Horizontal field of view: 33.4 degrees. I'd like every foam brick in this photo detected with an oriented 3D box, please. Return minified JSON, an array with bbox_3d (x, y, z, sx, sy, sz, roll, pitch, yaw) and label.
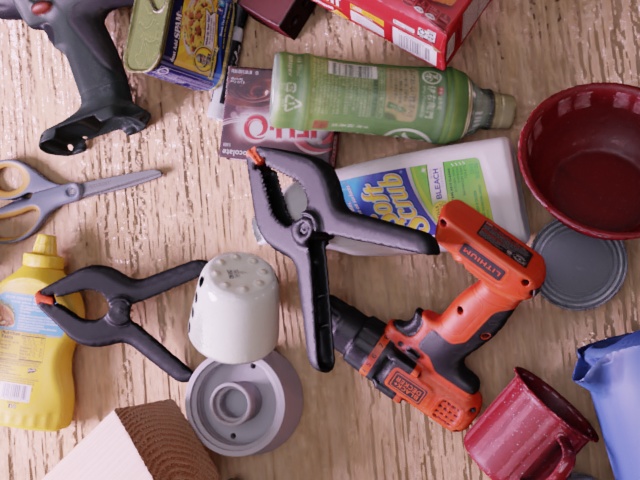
[{"bbox_3d":[-0.032,-0.241,1.025,0.051,0.053,0.078,33,95,13],"label":"foam brick"}]

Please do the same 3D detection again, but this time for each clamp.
[{"bbox_3d":[-0.006,0.001,0.945,0.210,0.036,0.165,47,115,29],"label":"clamp"},{"bbox_3d":[-0.188,0.078,1.033,0.171,0.039,0.120,1,84,-5],"label":"clamp"}]

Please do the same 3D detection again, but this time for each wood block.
[{"bbox_3d":[-0.204,0.247,0.992,0.206,0.090,0.091,-44,69,22],"label":"wood block"}]

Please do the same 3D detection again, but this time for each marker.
[{"bbox_3d":[-0.090,-0.178,1.053,0.020,0.020,0.121,12,90,14],"label":"marker"}]

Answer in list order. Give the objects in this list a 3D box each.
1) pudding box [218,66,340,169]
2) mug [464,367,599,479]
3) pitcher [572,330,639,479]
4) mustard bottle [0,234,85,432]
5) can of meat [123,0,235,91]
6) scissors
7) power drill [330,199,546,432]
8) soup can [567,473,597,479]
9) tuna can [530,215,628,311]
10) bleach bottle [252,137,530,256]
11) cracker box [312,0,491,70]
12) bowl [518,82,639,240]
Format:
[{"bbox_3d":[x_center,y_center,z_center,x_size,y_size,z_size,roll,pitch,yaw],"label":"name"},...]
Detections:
[{"bbox_3d":[-0.036,-0.116,1.025,0.113,0.039,0.090,6,88,14],"label":"pudding box"},{"bbox_3d":[0.182,0.176,0.918,0.093,0.117,0.081,34,102,-23],"label":"mug"},{"bbox_3d":[0.315,0.187,0.882,0.149,0.144,0.243,-14,87,25],"label":"pitcher"},{"bbox_3d":[-0.285,0.090,1.066,0.096,0.058,0.191,7,88,12],"label":"mustard bottle"},{"bbox_3d":[-0.132,-0.200,1.024,0.058,0.083,0.102,8,87,45],"label":"can of meat"},{"bbox_3d":[-0.264,-0.063,1.092,0.202,0.016,0.096,-27,81,11],"label":"scissors"},{"bbox_3d":[0.095,0.059,0.941,0.184,0.057,0.188,34,120,5],"label":"power drill"},{"bbox_3d":[0.219,0.238,0.906,0.068,0.102,0.068,-1,86,14],"label":"soup can"},{"bbox_3d":[0.230,0.020,0.952,0.086,0.033,0.086,-1,86,14],"label":"tuna can"},{"bbox_3d":[0.060,-0.024,0.985,0.251,0.068,0.102,-11,87,16],"label":"bleach bottle"},{"bbox_3d":[0.097,-0.284,0.957,0.164,0.072,0.213,31,77,13],"label":"cracker box"},{"bbox_3d":[0.249,-0.057,0.922,0.162,0.055,0.162,-1,59,1],"label":"bowl"}]
